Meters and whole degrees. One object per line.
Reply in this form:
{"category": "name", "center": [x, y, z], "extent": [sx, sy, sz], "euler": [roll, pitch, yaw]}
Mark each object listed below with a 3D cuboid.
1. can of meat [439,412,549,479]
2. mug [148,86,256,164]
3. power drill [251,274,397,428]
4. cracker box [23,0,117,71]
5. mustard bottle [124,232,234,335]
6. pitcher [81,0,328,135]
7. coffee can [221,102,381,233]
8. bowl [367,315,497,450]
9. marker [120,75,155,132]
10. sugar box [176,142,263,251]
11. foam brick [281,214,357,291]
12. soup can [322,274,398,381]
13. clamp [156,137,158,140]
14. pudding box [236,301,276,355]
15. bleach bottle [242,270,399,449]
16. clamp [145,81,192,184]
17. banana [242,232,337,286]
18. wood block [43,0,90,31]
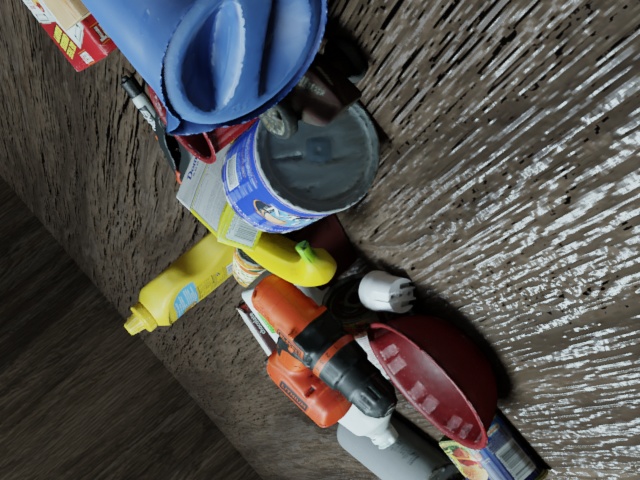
{"category": "can of meat", "center": [0.177, 0.227, 1.112], "extent": [0.084, 0.057, 0.102], "euler": [52, 163, 2]}
{"category": "mug", "center": [-0.106, -0.140, 0.989], "extent": [0.117, 0.081, 0.093], "euler": [47, 163, 9]}
{"category": "power drill", "center": [0.003, 0.133, 1.109], "extent": [0.184, 0.057, 0.188], "euler": [46, 160, 17]}
{"category": "cracker box", "center": [-0.283, -0.291, 1.129], "extent": [0.213, 0.072, 0.164], "euler": [53, 164, -16]}
{"category": "mustard bottle", "center": [-0.178, 0.057, 1.402], "extent": [0.058, 0.191, 0.096], "euler": [45, 163, 14]}
{"category": "pitcher", "center": [-0.109, -0.206, 0.752], "extent": [0.243, 0.149, 0.145], "euler": [47, 163, 29]}
{"category": "coffee can", "center": [-0.020, -0.064, 0.899], "extent": [0.103, 0.102, 0.140], "euler": [51, 163, -5]}
{"category": "bowl", "center": [0.120, 0.126, 1.038], "extent": [0.162, 0.055, 0.162], "euler": [44, 162, 17]}
{"category": "marker", "center": [-0.208, -0.153, 1.325], "extent": [0.121, 0.020, 0.020], "euler": [56, 162, -19]}
{"category": "sugar box", "center": [-0.090, -0.058, 1.057], "extent": [0.048, 0.093, 0.176], "euler": [20, -172, -22]}
{"category": "foam brick", "center": [-0.007, 0.001, 1.096], "extent": [0.051, 0.053, 0.078], "euler": [28, 152, 50]}
{"category": "soup can", "center": [0.051, 0.094, 1.120], "extent": [0.069, 0.068, 0.102], "euler": [31, 156, 47]}
{"category": "clamp", "center": [-0.121, -0.069, 1.244], "extent": [0.210, 0.036, 0.164], "euler": [37, 151, 39]}
{"category": "pudding box", "center": [-0.038, 0.101, 1.323], "extent": [0.113, 0.090, 0.039], "euler": [57, 163, -22]}
{"category": "bleach bottle", "center": [0.017, 0.138, 1.248], "extent": [0.103, 0.068, 0.251], "euler": [-24, 105, 46]}
{"category": "clamp", "center": [-0.162, -0.142, 1.165], "extent": [0.120, 0.039, 0.171], "euler": [47, 148, 35]}
{"category": "banana", "center": [-0.032, 0.011, 1.024], "extent": [0.069, 0.037, 0.198], "euler": [56, 162, -21]}
{"category": "wood block", "center": [-0.261, -0.311, 0.997], "extent": [0.206, 0.090, 0.091], "euler": [54, 163, -16]}
